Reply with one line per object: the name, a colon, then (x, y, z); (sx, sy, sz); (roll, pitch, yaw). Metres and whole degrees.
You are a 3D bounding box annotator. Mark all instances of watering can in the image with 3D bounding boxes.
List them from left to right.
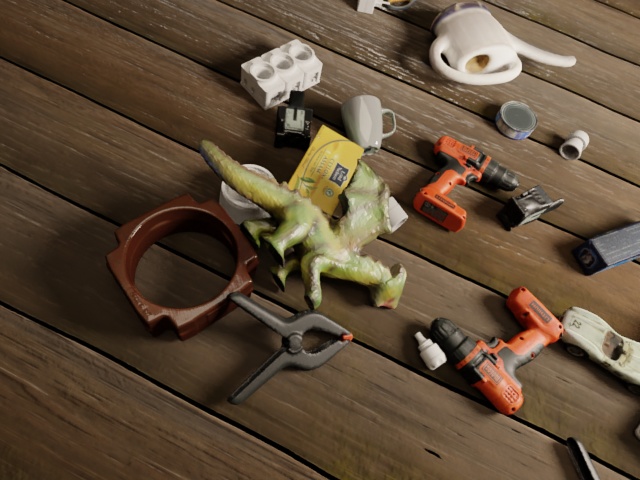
watering can: (0.402, -0.452, 1.196); (0.349, 0.102, 0.228); (-11, 63, -14)

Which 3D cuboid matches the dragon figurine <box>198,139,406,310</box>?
dragon figurine: (0.003, -0.043, 0.857); (0.245, 0.121, 0.409); (-33, 93, -17)
